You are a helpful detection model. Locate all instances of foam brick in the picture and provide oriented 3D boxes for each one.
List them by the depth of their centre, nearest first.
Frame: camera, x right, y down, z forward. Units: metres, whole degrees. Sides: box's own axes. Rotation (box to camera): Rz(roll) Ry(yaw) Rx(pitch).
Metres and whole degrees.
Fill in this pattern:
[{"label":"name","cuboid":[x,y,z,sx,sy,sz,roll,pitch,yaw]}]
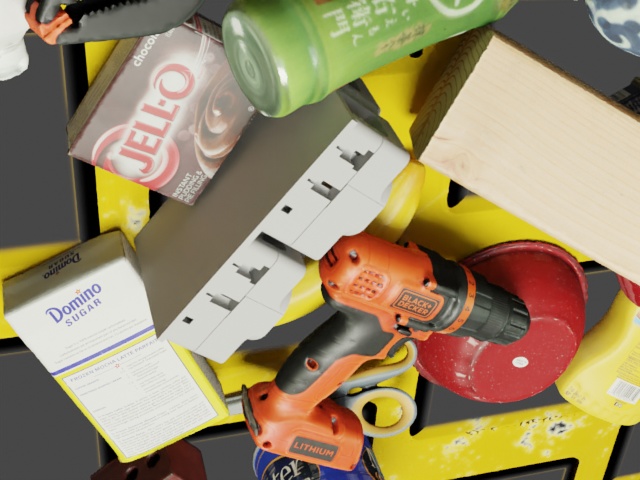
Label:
[{"label":"foam brick","cuboid":[-0.136,0.199,0.859,0.078,0.053,0.051,-37,129,10]}]

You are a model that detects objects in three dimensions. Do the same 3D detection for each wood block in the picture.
[{"label":"wood block","cuboid":[0.170,-0.049,0.694,0.206,0.090,0.091,28,106,-8]}]

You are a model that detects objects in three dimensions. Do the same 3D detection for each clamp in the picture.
[{"label":"clamp","cuboid":[-0.065,-0.171,0.581,0.210,0.036,0.164,-45,130,-4]}]

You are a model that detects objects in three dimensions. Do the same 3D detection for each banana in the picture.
[{"label":"banana","cuboid":[-0.001,0.014,0.772,0.198,0.037,0.069,-30,133,5]}]

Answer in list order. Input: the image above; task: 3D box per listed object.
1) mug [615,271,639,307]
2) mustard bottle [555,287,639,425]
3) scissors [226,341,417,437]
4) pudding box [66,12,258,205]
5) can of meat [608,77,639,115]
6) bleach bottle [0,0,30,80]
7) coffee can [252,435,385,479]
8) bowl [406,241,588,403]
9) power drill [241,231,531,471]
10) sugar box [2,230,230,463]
[{"label":"mug","cuboid":[0.274,-0.005,0.830,0.117,0.093,0.081,-51,138,-18]},{"label":"mustard bottle","cuboid":[0.287,0.069,0.902,0.096,0.058,0.192,24,116,-22]},{"label":"scissors","cuboid":[-0.009,0.139,0.861,0.202,0.016,0.096,-25,103,0]},{"label":"pudding box","cuboid":[-0.092,-0.085,0.662,0.089,0.039,0.114,22,116,-31]},{"label":"can of meat","cuboid":[0.216,-0.052,0.771,0.084,0.057,0.102,-28,107,8]},{"label":"bleach bottle","cuboid":[-0.176,-0.196,0.533,0.102,0.068,0.251,-11,131,-11]},{"label":"coffee can","cuboid":[0.010,0.221,0.870,0.102,0.140,0.103,-10,129,-12]},{"label":"bowl","cuboid":[0.154,0.080,0.868,0.162,0.055,0.162,-9,129,-12]},{"label":"power drill","cuboid":[0.043,0.086,0.787,0.184,0.057,0.188,22,116,-30]},{"label":"sugar box","cuboid":[-0.143,0.080,0.770,0.093,0.048,0.176,-25,127,0]}]
